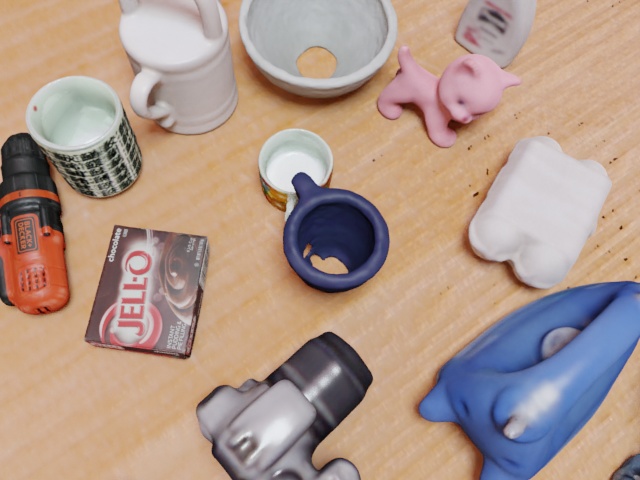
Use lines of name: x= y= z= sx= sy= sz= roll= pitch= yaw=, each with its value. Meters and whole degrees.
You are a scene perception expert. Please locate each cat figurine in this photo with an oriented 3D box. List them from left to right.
cat figurine: x=0.131 y=-0.159 z=0.587 sx=0.127 sy=0.118 sz=0.067 roll=29 pitch=70 yaw=8

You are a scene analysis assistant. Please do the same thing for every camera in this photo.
camera: x=-0.011 y=0.150 z=0.465 sx=0.137 sy=0.101 sz=0.143 roll=-41 pitch=76 yaw=-17

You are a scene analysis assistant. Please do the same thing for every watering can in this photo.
watering can: x=-0.135 y=-0.200 z=0.544 sx=0.101 sy=0.194 sz=0.173 roll=0 pitch=68 yaw=-3

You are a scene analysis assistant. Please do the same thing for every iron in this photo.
iron: x=0.213 y=0.094 z=0.480 sx=0.259 sy=0.141 sz=0.118 roll=-36 pitch=75 yaw=-16

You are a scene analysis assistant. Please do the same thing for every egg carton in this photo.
egg carton: x=0.217 y=-0.029 z=0.567 sx=0.107 sy=0.069 sz=0.150 roll=30 pitch=70 yaw=8

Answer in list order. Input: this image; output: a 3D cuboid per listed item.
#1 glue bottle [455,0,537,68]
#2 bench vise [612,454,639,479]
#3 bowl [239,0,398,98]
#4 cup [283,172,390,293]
glue bottle: x=0.199 y=-0.260 z=0.601 sx=0.078 sy=0.173 sz=0.037 roll=33 pitch=70 yaw=9
bench vise: x=0.334 y=0.164 z=0.418 sx=0.121 sy=0.220 sz=0.207 roll=28 pitch=69 yaw=7
bowl: x=-0.003 y=-0.215 z=0.623 sx=0.167 sy=0.075 sz=0.167 roll=1 pitch=68 yaw=-3
cup: x=0.005 y=0.002 z=0.527 sx=0.092 sy=0.095 sz=0.117 roll=-27 pitch=73 yaw=-13
